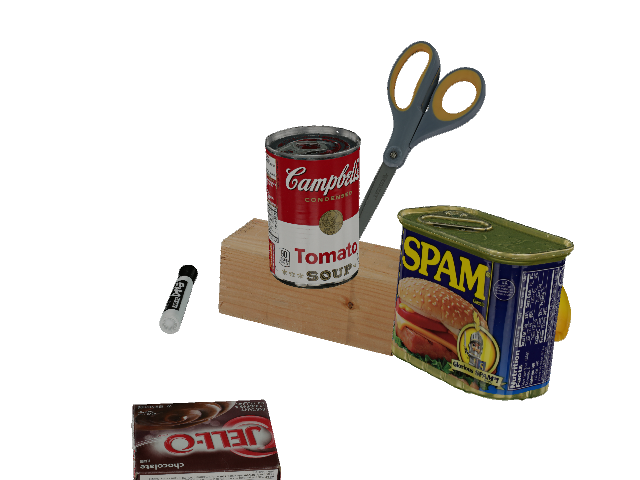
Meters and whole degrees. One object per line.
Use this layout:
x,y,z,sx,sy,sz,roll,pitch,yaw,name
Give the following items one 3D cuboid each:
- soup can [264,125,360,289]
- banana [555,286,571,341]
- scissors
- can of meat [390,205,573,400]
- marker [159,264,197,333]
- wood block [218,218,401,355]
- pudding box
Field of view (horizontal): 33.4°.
-0.005,-0.024,0.770,0.068,0.102,0.068,-1,23,0,soup can
0.195,0.040,1.065,0.069,0.037,0.198,-33,37,-15,banana
0.085,-0.077,0.930,0.096,0.202,0.016,9,-11,17,scissors
0.085,0.033,0.591,0.057,0.084,0.102,-7,18,-35,can of meat
-0.133,0.053,1.013,0.020,0.020,0.121,0,22,2,marker
0.000,0.049,1.180,0.206,0.091,0.090,13,24,19,wood block
-0.092,0.167,0.845,0.113,0.039,0.090,-3,26,-10,pudding box
